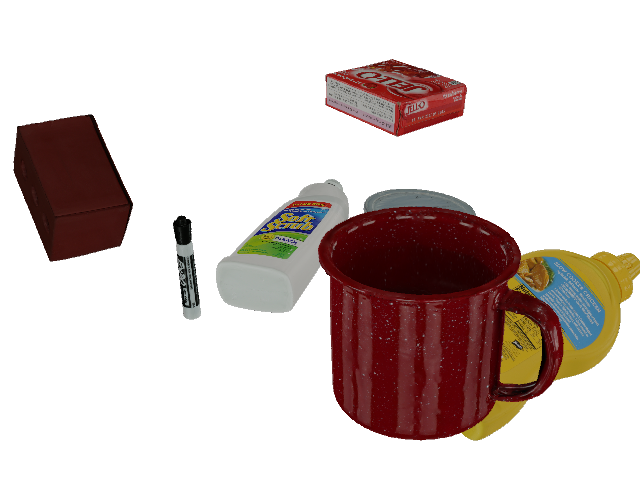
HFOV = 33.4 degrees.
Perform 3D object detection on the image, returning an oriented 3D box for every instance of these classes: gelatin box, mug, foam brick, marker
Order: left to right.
[{"bbox_3d":[-0.164,-0.035,0.701,0.051,0.078,0.053,-14,-28,-28],"label":"foam brick"},{"bbox_3d":[-0.140,0.028,1.117,0.020,0.121,0.020,-2,31,1],"label":"marker"},{"bbox_3d":[0.059,-0.115,0.846,0.073,0.030,0.089,-19,32,-34],"label":"gelatin box"},{"bbox_3d":[0.057,0.042,0.502,0.117,0.081,0.093,12,30,24],"label":"mug"}]

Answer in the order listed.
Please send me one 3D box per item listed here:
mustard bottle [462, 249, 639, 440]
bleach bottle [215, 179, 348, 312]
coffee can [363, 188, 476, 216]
[{"bbox_3d":[0.159,0.059,0.779,0.191,0.096,0.058,-28,-29,-19],"label":"mustard bottle"},{"bbox_3d":[-0.034,-0.007,1.337,0.103,0.068,0.250,8,34,19],"label":"bleach bottle"},{"bbox_3d":[0.086,0.035,1.000,0.103,0.140,0.103,4,24,-2],"label":"coffee can"}]
